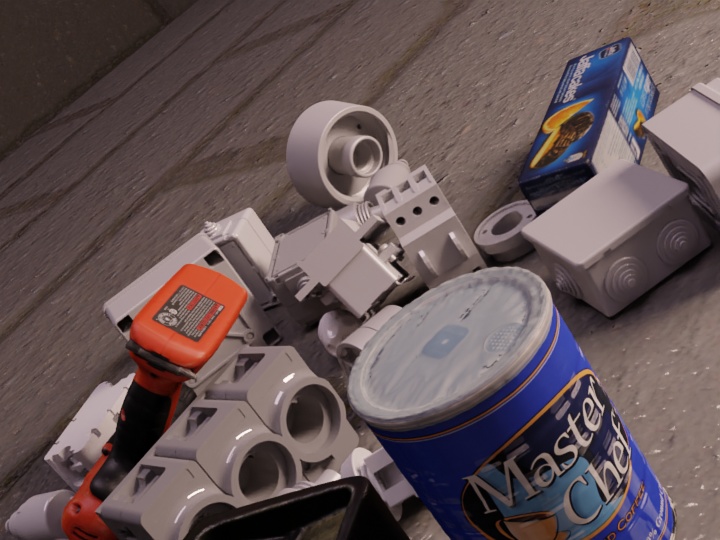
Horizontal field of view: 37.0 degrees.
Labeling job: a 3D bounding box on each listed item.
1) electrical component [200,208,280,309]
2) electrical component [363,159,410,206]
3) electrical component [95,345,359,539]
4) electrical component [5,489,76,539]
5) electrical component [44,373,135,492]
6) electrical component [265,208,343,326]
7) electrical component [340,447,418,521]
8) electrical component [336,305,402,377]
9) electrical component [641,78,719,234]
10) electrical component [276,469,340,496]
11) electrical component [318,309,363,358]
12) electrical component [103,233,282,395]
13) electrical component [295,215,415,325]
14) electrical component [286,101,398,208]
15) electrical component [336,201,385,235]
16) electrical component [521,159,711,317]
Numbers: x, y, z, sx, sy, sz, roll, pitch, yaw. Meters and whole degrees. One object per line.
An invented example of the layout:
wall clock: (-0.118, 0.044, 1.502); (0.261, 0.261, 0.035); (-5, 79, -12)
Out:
electrical component: (-0.113, -0.012, 1.003); (0.062, 0.096, 0.061); (-22, 25, 26)
electrical component: (0.031, -0.080, 1.018); (0.040, 0.040, 0.078); (-19, 27, 31)
electrical component: (-0.077, 0.129, 0.683); (0.062, 0.089, 0.150); (-6, 35, 48)
electrical component: (-0.251, 0.197, 0.847); (0.078, 0.040, 0.040); (-18, 28, 35)
electrical component: (-0.202, 0.138, 0.877); (0.050, 0.055, 0.089); (-18, 28, 35)
electrical component: (-0.036, 0.003, 0.917); (0.062, 0.061, 0.096); (-27, 24, 16)
electrical component: (0.023, 0.117, 0.624); (0.055, 0.048, 0.066); (-34, -12, 17)
electrical component: (0.019, 0.058, 0.745); (0.047, 0.055, 0.055); (-42, 24, -27)
electrical component: (0.234, -0.065, 0.670); (0.057, 0.078, 0.113); (-34, 23, 8)
electrical component: (-0.032, 0.147, 0.648); (0.043, 0.043, 0.062); (-7, 30, 47)
electrical component: (-0.017, 0.047, 0.839); (0.035, 0.035, 0.061); (-36, 21, -6)
electrical component: (-0.142, 0.044, 0.916); (0.109, 0.108, 0.056); (-38, 26, -9)
electrical component: (0.000, 0.000, 0.804); (0.078, 0.063, 0.121); (-46, -4, 5)
electrical component: (-0.011, -0.112, 1.060); (0.108, 0.108, 0.060); (-45, 31, -24)
electrical component: (0.004, -0.042, 0.976); (0.062, 0.043, 0.043); (-26, 24, 15)
electrical component: (0.168, -0.022, 0.708); (0.100, 0.048, 0.099); (-35, 23, -3)
